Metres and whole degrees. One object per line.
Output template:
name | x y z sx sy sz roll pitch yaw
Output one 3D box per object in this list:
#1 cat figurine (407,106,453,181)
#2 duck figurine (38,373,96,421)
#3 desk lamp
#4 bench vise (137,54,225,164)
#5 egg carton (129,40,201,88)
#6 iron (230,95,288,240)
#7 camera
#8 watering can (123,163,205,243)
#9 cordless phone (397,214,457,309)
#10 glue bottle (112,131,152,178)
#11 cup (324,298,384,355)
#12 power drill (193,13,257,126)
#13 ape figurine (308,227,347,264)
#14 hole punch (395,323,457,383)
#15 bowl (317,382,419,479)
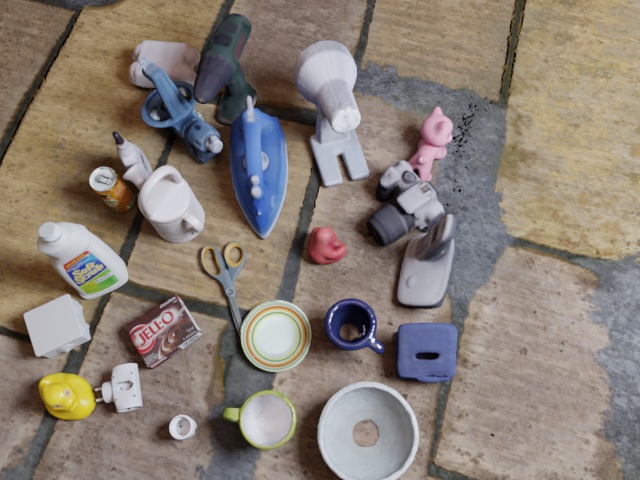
cat figurine | 0.220 -0.194 1.135 0.067 0.118 0.128 28 73 11
duck figurine | -0.453 0.271 1.000 0.104 0.086 0.077 29 73 12
desk lamp | 0.030 -0.243 1.107 0.118 0.213 0.203 -16 70 -4
bench vise | -0.268 -0.263 1.119 0.207 0.220 0.121 23 72 10
egg carton | -0.336 -0.375 1.242 0.150 0.069 0.107 5 70 3
iron | -0.123 -0.144 1.113 0.118 0.141 0.258 -6 70 -1
camera | 0.149 -0.065 1.099 0.137 0.101 0.143 -35 73 -11
watering can | -0.291 -0.075 1.065 0.172 0.194 0.101 15 71 7
cordless phone | 0.197 0.039 1.014 0.094 0.185 0.147 11 70 6
glue bottle | -0.365 -0.160 1.109 0.037 0.173 0.078 -22 71 -6
cup | 0.065 0.166 1.019 0.117 0.095 0.092 38 75 14
power drill | -0.184 -0.321 1.144 0.075 0.208 0.230 11 70 6
ape figurine | 0.010 0.004 1.082 0.076 0.092 0.077 -29 71 -8
hole punch | 0.188 0.199 1.006 0.108 0.091 0.101 0 70 2
bowl | 0.080 0.328 0.970 0.167 0.075 0.167 0 70 1
